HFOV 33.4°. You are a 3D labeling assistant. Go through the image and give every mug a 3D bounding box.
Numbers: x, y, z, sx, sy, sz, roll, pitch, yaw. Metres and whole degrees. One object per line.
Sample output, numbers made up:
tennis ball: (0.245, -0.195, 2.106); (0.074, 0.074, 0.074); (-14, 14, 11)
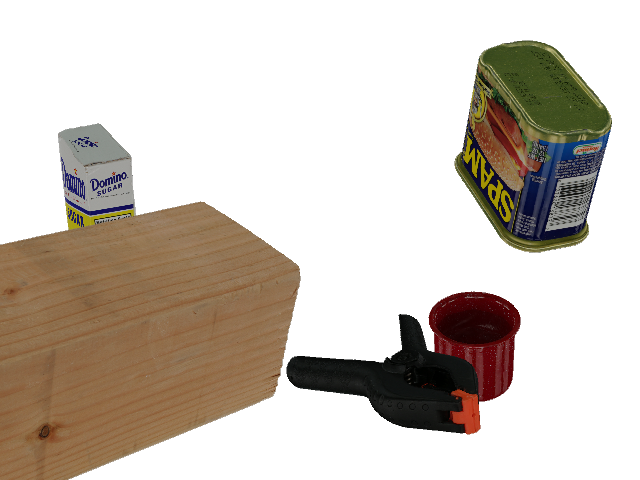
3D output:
mug: (0.166, 0.106, 1.115); (0.093, 0.081, 0.117); (15, 38, 28)

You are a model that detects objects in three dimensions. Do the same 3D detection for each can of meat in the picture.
can of meat: (0.125, -0.058, 0.636); (0.057, 0.084, 0.102); (-10, 43, -15)

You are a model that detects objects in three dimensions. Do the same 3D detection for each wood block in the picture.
wood block: (-0.119, 0.053, 0.546); (0.205, 0.091, 0.090); (-15, 38, -44)

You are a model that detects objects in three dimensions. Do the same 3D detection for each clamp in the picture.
clamp: (0.051, 0.103, 0.789); (0.120, 0.039, 0.172); (-22, 19, -15)

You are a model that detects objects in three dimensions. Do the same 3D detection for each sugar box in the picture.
sugar box: (-0.185, -0.001, 0.904); (0.048, 0.176, 0.093); (-14, 28, -22)
